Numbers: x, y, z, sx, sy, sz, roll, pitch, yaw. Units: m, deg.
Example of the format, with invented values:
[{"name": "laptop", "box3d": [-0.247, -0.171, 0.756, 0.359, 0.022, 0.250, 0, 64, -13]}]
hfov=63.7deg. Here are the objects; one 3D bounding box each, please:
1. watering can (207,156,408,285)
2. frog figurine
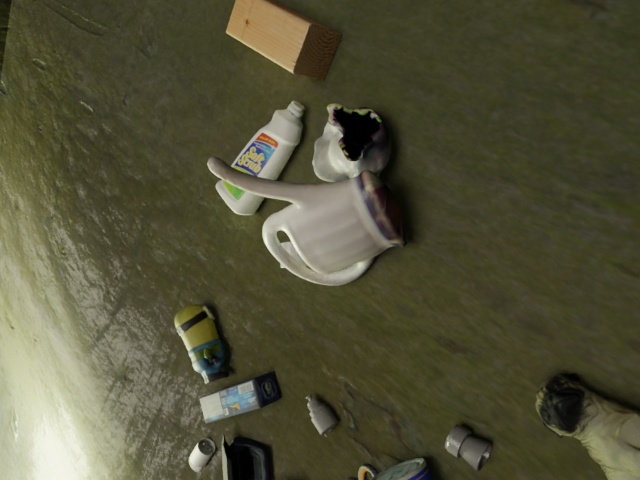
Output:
[{"name": "watering can", "box3d": [0.002, -0.040, 0.802, 0.223, 0.341, 0.106, -24, 44, 16]}, {"name": "frog figurine", "box3d": [0.052, -0.149, 0.882, 0.139, 0.124, 0.156, 52, 159, 15]}]
